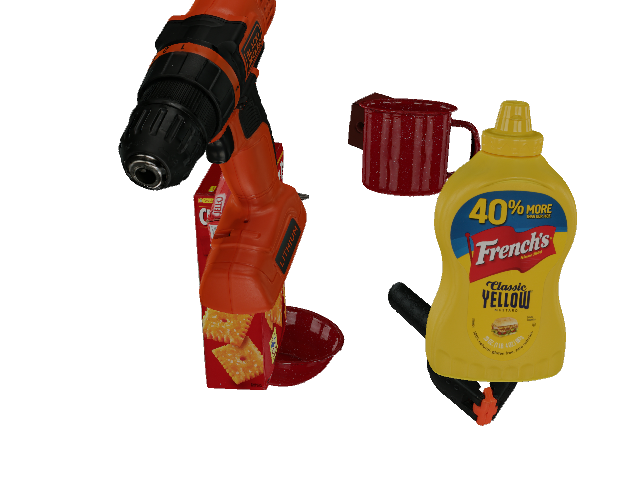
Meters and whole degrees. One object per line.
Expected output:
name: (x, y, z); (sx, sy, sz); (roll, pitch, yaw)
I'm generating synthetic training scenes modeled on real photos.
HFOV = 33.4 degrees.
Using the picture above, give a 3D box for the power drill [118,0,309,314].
power drill: (-0.058, -0.045, 0.642); (0.057, 0.187, 0.184); (6, 44, 15)

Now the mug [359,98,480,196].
mug: (0.094, -0.089, 1.019); (0.117, 0.081, 0.093); (3, 15, 5)

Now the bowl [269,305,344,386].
bowl: (-0.052, 0.140, 1.362); (0.162, 0.055, 0.162); (5, 22, -2)

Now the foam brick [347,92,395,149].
foam brick: (0.078, -0.130, 1.227); (0.078, 0.053, 0.051); (23, 34, 29)

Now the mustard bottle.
mustard bottle: (0.126, 0.000, 0.734); (0.096, 0.192, 0.058); (2, 16, -2)

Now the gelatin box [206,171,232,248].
gelatin box: (-0.069, -0.013, 0.883); (0.030, 0.073, 0.089); (5, -41, 9)

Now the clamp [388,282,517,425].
clamp: (0.138, 0.090, 0.939); (0.120, 0.039, 0.171); (-9, 40, -10)

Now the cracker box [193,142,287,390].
cracker box: (-0.077, 0.022, 1.106); (0.072, 0.214, 0.164); (2, 24, 5)
